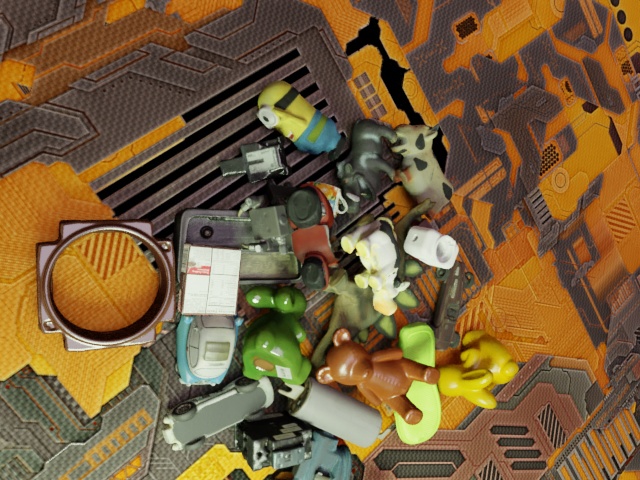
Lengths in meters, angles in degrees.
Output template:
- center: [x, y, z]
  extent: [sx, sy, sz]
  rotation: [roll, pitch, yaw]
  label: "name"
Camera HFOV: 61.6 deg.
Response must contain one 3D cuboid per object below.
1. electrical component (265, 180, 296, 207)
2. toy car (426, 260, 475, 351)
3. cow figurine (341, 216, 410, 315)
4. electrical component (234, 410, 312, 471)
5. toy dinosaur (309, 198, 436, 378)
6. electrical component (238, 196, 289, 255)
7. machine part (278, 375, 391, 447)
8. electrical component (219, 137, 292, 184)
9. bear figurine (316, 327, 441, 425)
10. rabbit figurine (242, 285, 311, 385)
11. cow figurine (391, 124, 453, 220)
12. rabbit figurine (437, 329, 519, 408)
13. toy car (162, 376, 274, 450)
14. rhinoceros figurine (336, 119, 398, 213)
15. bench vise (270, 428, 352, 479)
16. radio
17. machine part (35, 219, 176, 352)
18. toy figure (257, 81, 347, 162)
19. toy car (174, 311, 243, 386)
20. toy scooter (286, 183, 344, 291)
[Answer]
- center: [-0.063, -0.080, 0.976]
  extent: [0.063, 0.094, 0.021]
  rotation: [4, 122, -25]
  label: "electrical component"
- center: [0.283, 0.142, 1.170]
  extent: [0.089, 0.053, 0.202]
  rotation: [20, 84, -22]
  label: "toy car"
- center: [0.111, 0.047, 0.954]
  extent: [0.098, 0.068, 0.167]
  rotation: [-35, 116, -28]
  label: "cow figurine"
- center: [-0.080, 0.355, 0.948]
  extent: [0.115, 0.134, 0.058]
  rotation: [-3, 94, -25]
  label: "electrical component"
- center: [0.083, 0.113, 1.041]
  extent: [0.198, 0.105, 0.471]
  rotation: [42, 85, -24]
  label: "toy dinosaur"
- center: [-0.095, -0.024, 0.893]
  extent: [0.045, 0.078, 0.102]
  rotation: [-15, 103, -50]
  label: "electrical component"
- center: [0.028, 0.318, 0.994]
  extent: [0.243, 0.079, 0.079]
  rotation: [31, 78, -21]
  label: "machine part"
- center: [-0.115, -0.137, 0.965]
  extent: [0.119, 0.048, 0.074]
  rotation: [-15, 97, 8]
  label: "electrical component"
- center: [0.102, 0.242, 0.977]
  extent: [0.195, 0.132, 0.120]
  rotation: [31, 83, -36]
  label: "bear figurine"
- center: [-0.079, 0.144, 0.950]
  extent: [0.170, 0.121, 0.158]
  rotation: [-72, 153, -43]
  label: "rabbit figurine"
- center: [0.211, -0.153, 1.111]
  extent: [0.127, 0.085, 0.194]
  rotation: [-39, 106, -17]
  label: "cow figurine"
- center: [0.327, 0.292, 1.154]
  extent: [0.173, 0.162, 0.121]
  rotation: [-16, 111, -8]
  label: "rabbit figurine"
- center: [-0.176, 0.299, 0.944]
  extent: [0.202, 0.056, 0.073]
  rotation: [-19, 106, -24]
  label: "toy car"
- center: [0.086, -0.144, 1.054]
  extent: [0.112, 0.073, 0.190]
  rotation: [15, 84, -27]
  label: "rhinoceros figurine"
- center: [0.022, 0.482, 1.005]
  extent: [0.240, 0.129, 0.223]
  rotation: [24, 72, -13]
  label: "bench vise"
- center: [-0.141, 0.011, 0.945]
  extent: [0.229, 0.073, 0.131]
  rotation: [1, 91, -27]
  label: "radio"
- center: [-0.333, 0.067, 0.845]
  extent: [0.201, 0.087, 0.201]
  rotation: [-2, 90, -26]
  label: "machine part"
- center: [-0.034, -0.217, 0.991]
  extent: [0.180, 0.082, 0.089]
  rotation: [28, 59, -16]
  label: "toy figure"
- center: [-0.190, 0.172, 0.909]
  extent: [0.109, 0.103, 0.161]
  rotation: [9, 85, -25]
  label: "toy car"
- center: [-0.002, -0.003, 0.933]
  extent: [0.135, 0.075, 0.183]
  rotation: [11, 70, -69]
  label: "toy scooter"
